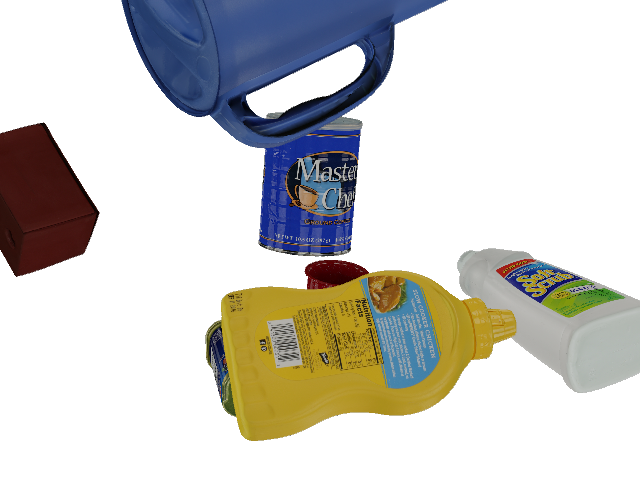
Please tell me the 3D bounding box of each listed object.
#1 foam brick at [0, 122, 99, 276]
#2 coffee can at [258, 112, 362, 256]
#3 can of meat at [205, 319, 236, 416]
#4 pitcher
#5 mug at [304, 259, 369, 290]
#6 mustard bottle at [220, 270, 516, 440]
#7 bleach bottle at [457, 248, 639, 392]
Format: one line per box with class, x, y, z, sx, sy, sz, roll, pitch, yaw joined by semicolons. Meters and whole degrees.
foam brick;-0.187;-0.026;0.686;0.051;0.078;0.053;-22;-22;-34
coffee can;-0.012;-0.062;1.147;0.103;0.140;0.103;4;12;-1
can of meat;-0.046;0.111;0.953;0.102;0.057;0.084;-5;27;-13
pitcher;-0.008;-0.180;0.767;0.242;0.149;0.145;-26;41;-26
mug;0.031;0.085;1.512;0.117;0.081;0.093;17;24;28
mustard bottle;0.035;0.068;0.697;0.191;0.096;0.058;-8;-30;-8
bleach bottle;0.200;0.059;1.009;0.102;0.068;0.251;-15;21;-21
